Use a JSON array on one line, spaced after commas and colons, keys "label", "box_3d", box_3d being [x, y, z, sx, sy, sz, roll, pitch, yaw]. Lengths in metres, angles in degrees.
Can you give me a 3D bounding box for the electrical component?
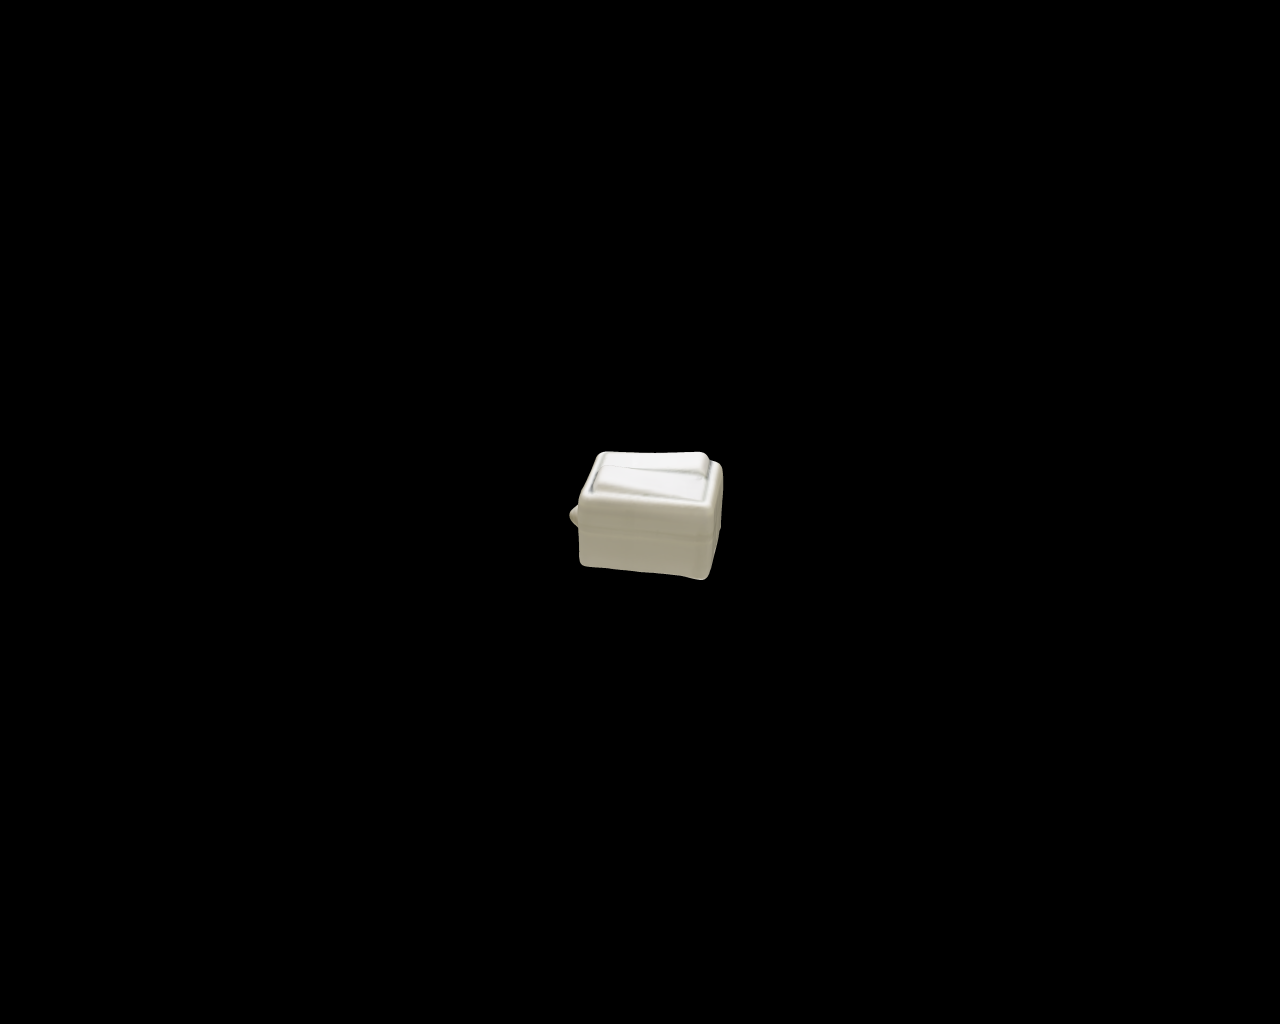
[{"label": "electrical component", "box_3d": [0.001, -0.003, 0.650, 0.096, 0.061, 0.062, 6, 32, 9]}]
